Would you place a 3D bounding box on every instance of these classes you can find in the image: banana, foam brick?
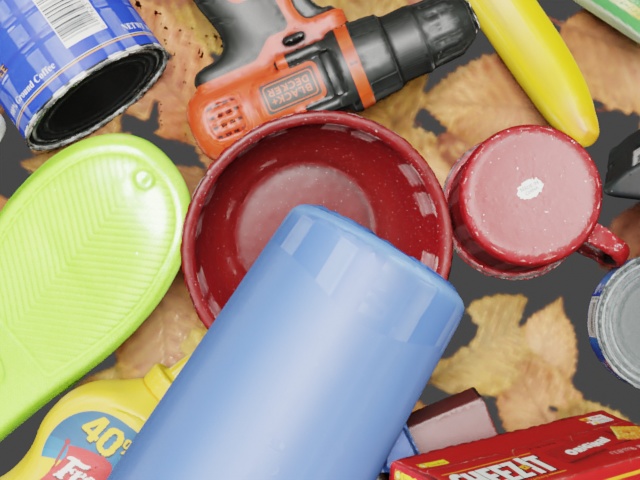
[{"bbox_3d":[0.108,-0.142,0.654,0.037,0.069,0.198,-36,93,31],"label":"banana"},{"bbox_3d":[0.081,0.122,0.633,0.051,0.078,0.053,-22,86,3],"label":"foam brick"}]

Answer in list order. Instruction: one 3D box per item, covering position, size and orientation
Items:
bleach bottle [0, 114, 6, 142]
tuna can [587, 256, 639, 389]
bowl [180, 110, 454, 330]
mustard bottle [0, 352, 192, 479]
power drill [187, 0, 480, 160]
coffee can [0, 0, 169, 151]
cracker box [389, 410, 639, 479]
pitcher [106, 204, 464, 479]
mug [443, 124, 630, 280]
[{"bbox_3d":[-0.316,-0.110,0.639,0.251,0.068,0.102,36,88,5],"label":"bleach bottle"},{"bbox_3d":[0.208,0.051,0.652,0.086,0.034,0.086,0,87,3],"label":"tuna can"},{"bbox_3d":[-0.004,0.001,0.643,0.162,0.055,0.162,-2,102,-9],"label":"bowl"},{"bbox_3d":[-0.136,0.144,0.654,0.096,0.058,0.191,43,89,-7],"label":"mustard bottle"},{"bbox_3d":[-0.019,-0.161,0.637,0.184,0.057,0.187,-23,92,3],"label":"power drill"},{"bbox_3d":[-0.174,-0.141,0.651,0.103,0.103,0.140,-36,86,1],"label":"coffee can"},{"bbox_3d":[0.115,0.213,0.567,0.163,0.072,0.214,-5,102,-36],"label":"cracker box"},{"bbox_3d":[-0.019,0.113,0.563,0.145,0.149,0.243,29,86,39],"label":"pitcher"},{"bbox_3d":[0.131,-0.017,0.636,0.117,0.081,0.093,33,89,5],"label":"mug"}]
